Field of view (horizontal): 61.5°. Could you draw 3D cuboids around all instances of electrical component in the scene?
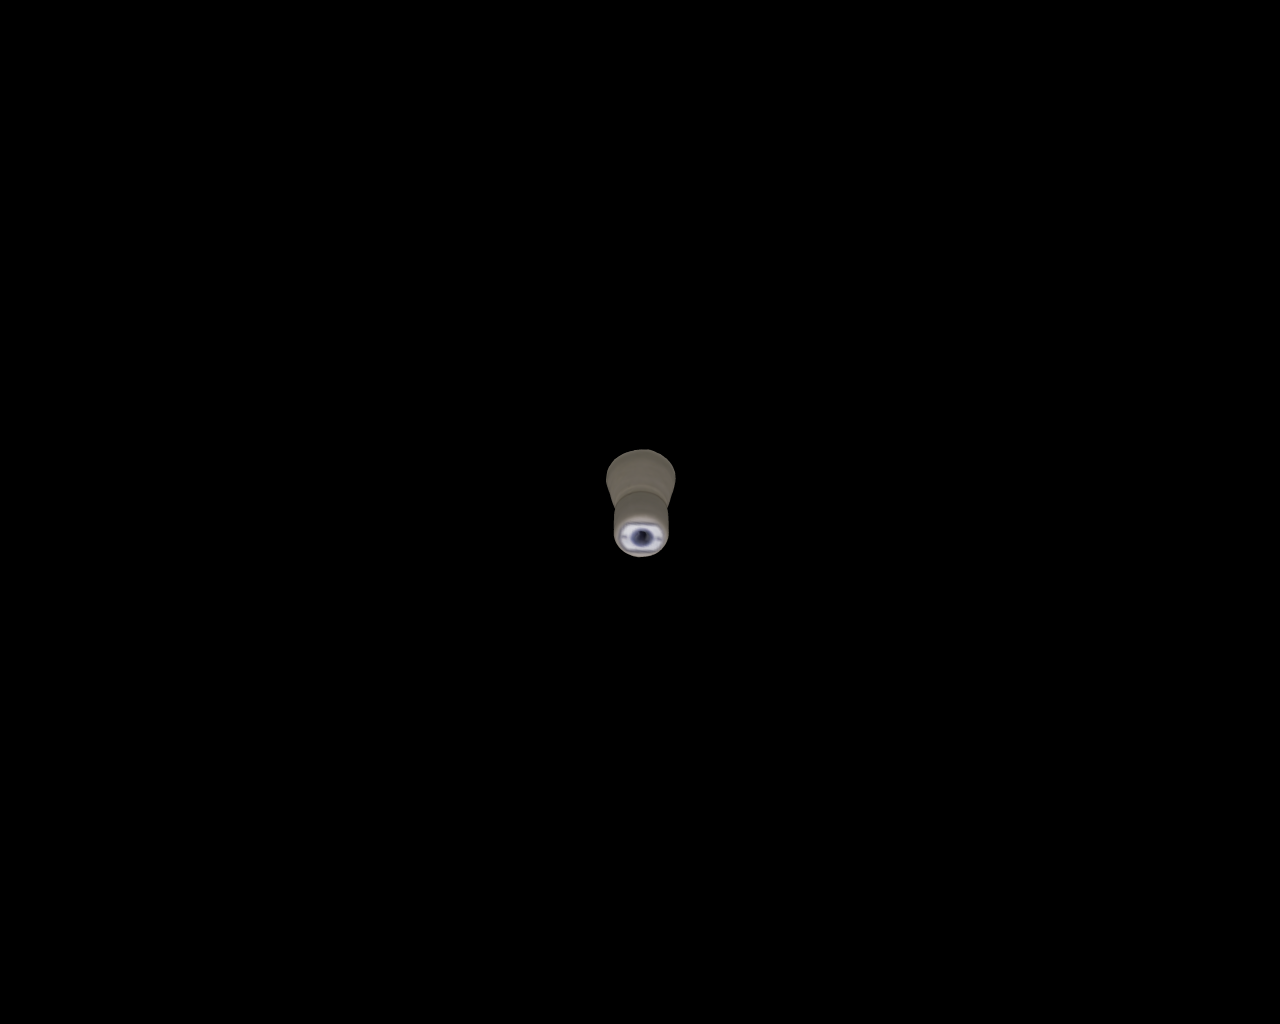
[{"bbox_3d":[0.001,-0.003,0.650,0.044,0.044,0.065,0,37,0],"label":"electrical component"}]
